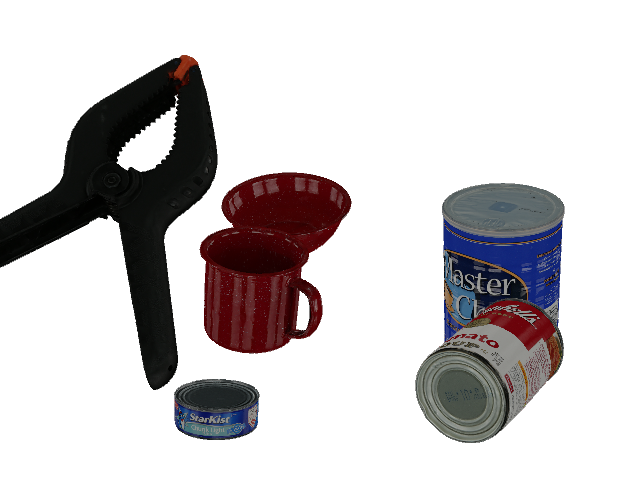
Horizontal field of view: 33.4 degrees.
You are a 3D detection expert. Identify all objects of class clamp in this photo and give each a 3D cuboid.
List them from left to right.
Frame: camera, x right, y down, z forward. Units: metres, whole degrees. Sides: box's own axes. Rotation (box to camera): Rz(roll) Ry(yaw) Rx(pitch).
[{"bbox_3d":[-0.114,-0.019,0.637,0.165,0.209,0.036,27,-23,16],"label":"clamp"}]

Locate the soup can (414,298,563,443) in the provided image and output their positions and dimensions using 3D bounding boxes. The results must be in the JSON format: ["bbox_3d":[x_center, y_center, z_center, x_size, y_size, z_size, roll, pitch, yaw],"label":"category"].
[{"bbox_3d":[0.116,0.088,0.728,0.069,0.068,0.102,0,16,33],"label":"soup can"}]

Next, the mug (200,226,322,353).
[{"bbox_3d":[-0.049,0.047,0.917,0.117,0.081,0.093,19,29,26],"label":"mug"}]

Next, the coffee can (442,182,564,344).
[{"bbox_3d":[0.158,0.033,0.933,0.103,0.140,0.103,-3,25,1],"label":"coffee can"}]

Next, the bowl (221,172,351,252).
[{"bbox_3d":[-0.042,-0.025,1.337,0.162,0.055,0.162,-1,31,0],"label":"bowl"}]

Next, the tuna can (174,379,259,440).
[{"bbox_3d":[-0.105,0.170,1.077,0.086,0.034,0.086,2,13,-1],"label":"tuna can"}]
